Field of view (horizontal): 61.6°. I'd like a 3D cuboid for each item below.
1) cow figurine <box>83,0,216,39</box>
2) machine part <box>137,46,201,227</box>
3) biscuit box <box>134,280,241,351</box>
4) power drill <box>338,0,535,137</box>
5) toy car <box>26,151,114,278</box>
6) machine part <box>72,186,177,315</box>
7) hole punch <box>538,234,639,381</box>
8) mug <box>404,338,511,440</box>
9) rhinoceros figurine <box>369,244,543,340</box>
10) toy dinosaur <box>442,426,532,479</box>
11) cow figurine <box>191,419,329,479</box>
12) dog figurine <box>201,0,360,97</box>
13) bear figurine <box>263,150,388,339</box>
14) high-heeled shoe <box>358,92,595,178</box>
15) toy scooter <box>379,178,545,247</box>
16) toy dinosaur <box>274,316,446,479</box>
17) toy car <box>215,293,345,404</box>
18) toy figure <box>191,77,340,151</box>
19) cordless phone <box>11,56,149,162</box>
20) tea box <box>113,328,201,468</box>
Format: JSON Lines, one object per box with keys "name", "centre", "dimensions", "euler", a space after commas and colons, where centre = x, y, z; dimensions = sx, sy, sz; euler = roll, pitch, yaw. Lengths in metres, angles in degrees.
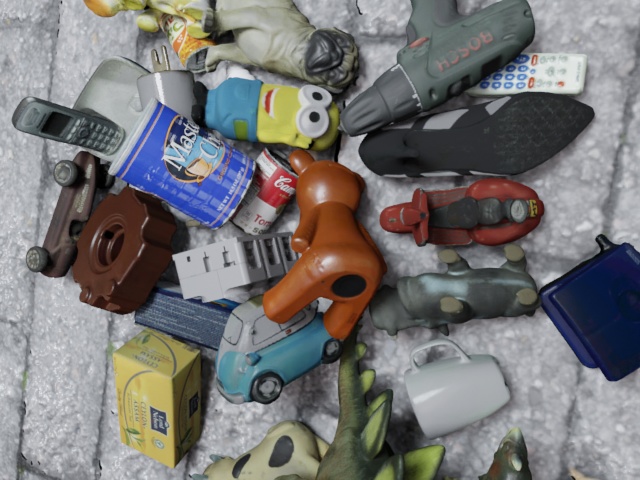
{"name": "cow figurine", "centre": [-0.213, -0.322, 0.685], "dimensions": [0.167, 0.068, 0.098], "euler": [9, 75, 0]}
{"name": "machine part", "centre": [-0.193, -0.137, 0.728], "dimensions": [0.079, 0.079, 0.243], "euler": [-7, 98, 20]}
{"name": "biscuit box", "centre": [-0.156, 0.111, 0.745], "dimensions": [0.203, 0.059, 0.062], "euler": [14, 96, 20]}
{"name": "power drill", "centre": [0.101, -0.243, 0.602], "dimensions": [0.232, 0.086, 0.207], "euler": [-20, 70, 12]}
{"name": "toy car", "centre": [-0.368, -0.034, 0.802], "dimensions": [0.053, 0.089, 0.202], "euler": [28, 100, 19]}
{"name": "machine part", "centre": [-0.278, 0.011, 0.753], "dimensions": [0.179, 0.056, 0.179], "euler": [-16, 62, 33]}
{"name": "hole punch", "centre": [0.307, 0.073, 0.561], "dimensions": [0.116, 0.092, 0.142], "euler": [-36, 77, 14]}
{"name": "mug", "centre": [0.158, 0.164, 0.625], "dimensions": [0.107, 0.081, 0.109], "euler": [-21, 90, 10]}
{"name": "rhinoceros figurine", "centre": [0.150, 0.063, 0.608], "dimensions": [0.190, 0.112, 0.073], "euler": [-9, 65, 4]}
{"name": "toy dinosaur", "centre": [0.109, 0.376, 0.590], "dimensions": [0.405, 0.192, 0.131], "euler": [-46, 76, 15]}
{"name": "cow figurine", "centre": [-0.082, 0.313, 0.714], "dimensions": [0.127, 0.085, 0.195], "euler": [45, 108, 7]}
{"name": "dog figurine", "centre": [-0.039, -0.276, 0.683], "dimensions": [0.191, 0.121, 0.172], "euler": [10, 79, -5]}
{"name": "bear figurine", "centre": [0.001, -0.005, 0.627], "dimensions": [0.132, 0.120, 0.196], "euler": [-53, 35, 30]}
{"name": "high-heeled shoe", "centre": [0.172, -0.120, 0.630], "dimensions": [0.249, 0.145, 0.086], "euler": [-11, 103, -8]}
{"name": "toy scooter", "centre": [0.149, -0.028, 0.588], "dimensions": [0.184, 0.135, 0.075], "euler": [-4, 89, 19]}
{"name": "toy dinosaur", "centre": [0.044, 0.270, 0.564], "dimensions": [0.198, 0.105, 0.472], "euler": [-42, 40, 31]}
{"name": "toy car", "centre": [-0.055, 0.114, 0.632], "dimensions": [0.162, 0.109, 0.102], "euler": [-25, 107, -19]}
{"name": "toy figure", "centre": [-0.064, -0.157, 0.668], "dimensions": [0.180, 0.089, 0.082], "euler": [6, 100, 4]}
{"name": "cordless phone", "centre": [-0.310, -0.187, 0.724], "dimensions": [0.089, 0.184, 0.146], "euler": [45, 106, 17]}
{"name": "tea box", "centre": [-0.222, 0.218, 0.741], "dimensions": [0.098, 0.068, 0.169], "euler": [16, 119, 20]}
